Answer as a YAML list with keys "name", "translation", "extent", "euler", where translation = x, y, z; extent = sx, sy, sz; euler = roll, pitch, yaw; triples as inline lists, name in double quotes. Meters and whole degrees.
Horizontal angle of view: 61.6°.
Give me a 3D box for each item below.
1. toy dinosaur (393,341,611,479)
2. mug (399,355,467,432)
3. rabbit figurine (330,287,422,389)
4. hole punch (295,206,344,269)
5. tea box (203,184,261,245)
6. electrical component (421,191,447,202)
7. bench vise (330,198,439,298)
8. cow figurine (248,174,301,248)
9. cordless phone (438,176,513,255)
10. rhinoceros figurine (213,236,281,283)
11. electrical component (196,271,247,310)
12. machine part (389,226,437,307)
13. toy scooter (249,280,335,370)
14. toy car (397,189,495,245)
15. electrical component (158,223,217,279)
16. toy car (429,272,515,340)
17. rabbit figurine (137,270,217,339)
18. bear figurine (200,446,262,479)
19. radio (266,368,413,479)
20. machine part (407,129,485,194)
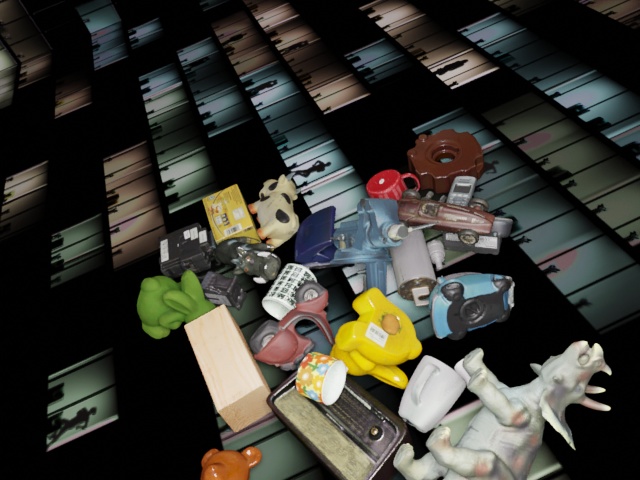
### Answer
- name: "toy dinosaur"
  translation: [0.245, 0.301, 0.771]
  extent: [0.192, 0.131, 0.405]
  euler: [39, 83, 4]
- name: "mug"
  translation: [0.174, 0.249, 0.861]
  extent: [0.081, 0.109, 0.107]
  euler: [27, 74, 30]
- name: "rabbit figurine"
  translation: [0.089, 0.182, 0.928]
  extent: [0.162, 0.173, 0.122]
  euler: [29, 47, -13]
- name: "hole punch"
  translation: [-0.002, -0.004, 1.163]
  extent: [0.116, 0.092, 0.142]
  euler: [-10, 50, 15]
- name: "tea box"
  translation: [-0.213, -0.047, 1.286]
  extent: [0.098, 0.068, 0.170]
  euler: [-23, 45, -2]
- name: "electrical component"
  translation: [0.239, -0.068, 1.181]
  extent: [0.063, 0.021, 0.094]
  euler: [21, 59, 34]
- name: "bench vise"
  translation: [0.099, 0.046, 1.005]
  extent: [0.129, 0.240, 0.224]
  euler: [-1, -3, -38]
- name: "cow figurine"
  translation: [-0.098, -0.078, 1.266]
  extent: [0.127, 0.085, 0.195]
  euler: [-26, 43, 3]
- name: "cordless phone"
  translation: [0.326, -0.065, 1.109]
  extent: [0.147, 0.088, 0.184]
  euler: [6, 47, 24]
- name: "rhinoceros figurine"
  translation: [-0.150, 0.038, 1.142]
  extent: [0.191, 0.112, 0.073]
  euler: [18, 96, 43]
- name: "electrical component"
  translation: [-0.223, 0.105, 1.147]
  extent: [0.119, 0.074, 0.048]
  euler: [7, 52, 19]
- name: "machine part"
  translation: [0.179, 0.033, 1.072]
  extent: [0.079, 0.079, 0.243]
  euler: [-12, 47, 8]
- name: "toy scooter"
  translation: [-0.032, 0.177, 1.001]
  extent: [0.184, 0.135, 0.075]
  euler: [-45, 9, -2]
- name: "toy car"
  translation: [0.228, -0.048, 1.028]
  extent: [0.202, 0.053, 0.089]
  euler: [11, 60, 31]
- name: "electrical component"
  translation: [-0.308, 0.025, 1.262]
  extent: [0.134, 0.058, 0.115]
  euler: [-19, 47, 2]
- name: "toy car"
  translation: [0.261, 0.101, 0.966]
  extent: [0.162, 0.109, 0.103]
  euler: [-17, 28, -8]
- name: "rabbit figurine"
  translation: [-0.277, 0.132, 1.107]
  extent: [0.170, 0.158, 0.121]
  euler: [18, 46, 14]
- name: "bear figurine"
  translation: [-0.161, 0.404, 0.817]
  extent: [0.120, 0.131, 0.196]
  euler: [-4, 54, 15]
- name: "radio"
  translation: [0.032, 0.299, 0.879]
  extent: [0.131, 0.073, 0.230]
  euler: [-41, 49, -19]
- name: "machine part"
  translation: [0.291, -0.187, 1.249]
  extent: [0.179, 0.056, 0.179]
  euler: [-9, 48, 10]
